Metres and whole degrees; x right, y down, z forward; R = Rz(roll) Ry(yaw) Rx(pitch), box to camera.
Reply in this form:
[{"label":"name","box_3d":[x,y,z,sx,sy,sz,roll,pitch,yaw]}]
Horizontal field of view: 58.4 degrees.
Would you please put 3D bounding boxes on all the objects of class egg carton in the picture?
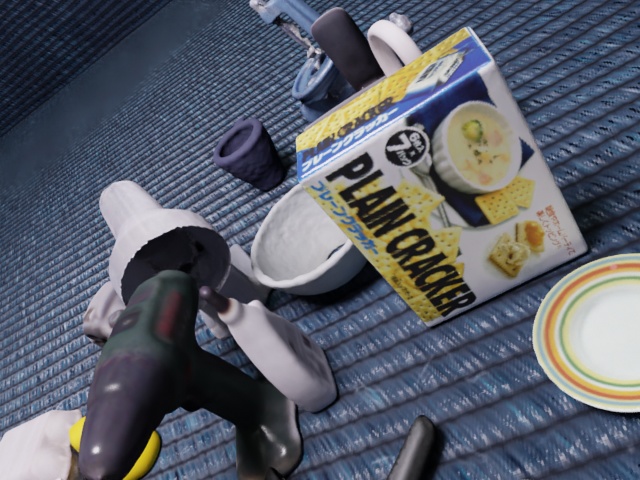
[{"label":"egg carton","box_3d":[-0.356,0.282,0.723,0.150,0.070,0.107,-28,38,21]}]

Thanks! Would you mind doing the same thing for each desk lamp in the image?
[{"label":"desk lamp","box_3d":[-0.159,0.027,0.669,0.118,0.214,0.202,-46,35,-3]}]

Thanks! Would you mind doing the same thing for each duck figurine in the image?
[{"label":"duck figurine","box_3d":[-0.247,0.232,0.654,0.104,0.086,0.077,-15,44,34]}]

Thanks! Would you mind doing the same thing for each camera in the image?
[{"label":"camera","box_3d":[-0.247,0.088,0.790,0.142,0.101,0.137,-9,48,39]}]

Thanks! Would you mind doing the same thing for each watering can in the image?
[{"label":"watering can","box_3d":[0.105,-0.139,0.599,0.173,0.195,0.100,-53,36,-13]}]

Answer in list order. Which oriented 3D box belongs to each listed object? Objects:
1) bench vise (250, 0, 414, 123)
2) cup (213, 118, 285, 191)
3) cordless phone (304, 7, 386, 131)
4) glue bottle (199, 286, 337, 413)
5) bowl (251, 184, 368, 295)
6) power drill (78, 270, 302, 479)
[{"label":"bench vise","box_3d":[0.019,-0.283,0.810,0.207,0.220,0.121,-31,37,18]},{"label":"cup","box_3d":[-0.100,-0.129,0.876,0.091,0.095,0.117,-30,37,18]},{"label":"cordless phone","box_3d":[0.024,-0.200,0.748,0.147,0.186,0.094,-32,37,16]},{"label":"glue bottle","box_3d":[-0.050,0.092,0.529,0.037,0.174,0.078,-36,36,11]},{"label":"bowl","box_3d":[0.006,0.002,0.653,0.167,0.075,0.167,-26,39,23]},{"label":"power drill","box_3d":[-0.107,0.138,0.508,0.075,0.209,0.229,-34,36,13]}]
